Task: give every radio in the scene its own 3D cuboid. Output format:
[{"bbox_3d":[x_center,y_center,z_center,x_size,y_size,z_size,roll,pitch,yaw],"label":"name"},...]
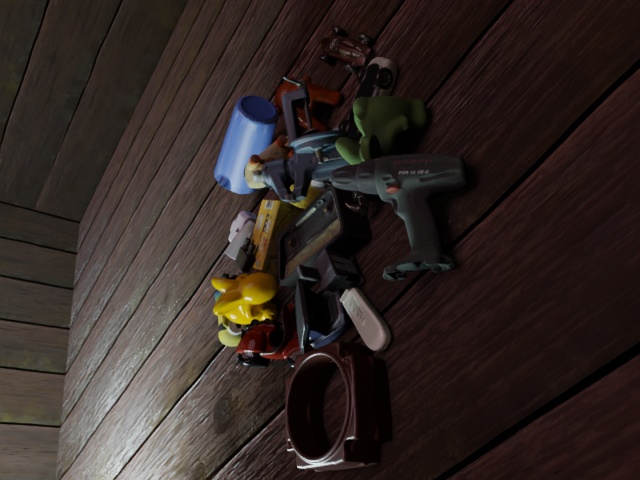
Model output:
[{"bbox_3d":[-0.002,-0.003,1.112,0.229,0.073,0.131,-40,46,39],"label":"radio"}]

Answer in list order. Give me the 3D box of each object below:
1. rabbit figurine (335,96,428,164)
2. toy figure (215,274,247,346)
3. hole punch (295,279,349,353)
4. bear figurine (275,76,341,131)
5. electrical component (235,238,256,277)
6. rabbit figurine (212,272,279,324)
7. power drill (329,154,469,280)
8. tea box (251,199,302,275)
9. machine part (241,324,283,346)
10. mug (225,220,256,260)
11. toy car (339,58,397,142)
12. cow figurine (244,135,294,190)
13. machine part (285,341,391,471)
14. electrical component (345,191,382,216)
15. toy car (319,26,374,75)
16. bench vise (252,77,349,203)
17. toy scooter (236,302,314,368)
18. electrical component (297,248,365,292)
[{"bbox_3d":[0.116,-0.169,0.971,0.121,0.159,0.170,-4,87,45],"label":"rabbit figurine"},{"bbox_3d":[-0.220,0.176,1.342,0.089,0.082,0.180,117,143,-49],"label":"toy figure"},{"bbox_3d":[-0.002,0.144,1.051,0.115,0.092,0.142,105,157,-52],"label":"hole punch"},{"bbox_3d":[-0.042,-0.331,1.313,0.120,0.132,0.196,-66,15,8],"label":"bear figurine"},{"bbox_3d":[-0.179,0.045,1.271,0.063,0.021,0.094,42,113,56],"label":"electrical component"},{"bbox_3d":[-0.159,0.114,1.186,0.173,0.162,0.122,-34,56,55],"label":"rabbit figurine"},{"bbox_3d":[0.131,-0.041,0.875,0.232,0.086,0.207,-10,68,19],"label":"power drill"},{"bbox_3d":[-0.111,-0.007,1.277,0.098,0.068,0.169,13,88,58],"label":"tea box"},{"bbox_3d":[-0.131,0.228,1.221,0.139,0.039,0.084,-9,72,46],"label":"machine part"},{"bbox_3d":[-0.183,0.004,1.355,0.107,0.081,0.109,-63,3,-1],"label":"mug"},{"bbox_3d":[0.099,-0.277,1.111,0.074,0.056,0.201,25,97,50],"label":"toy car"},{"bbox_3d":[-0.106,-0.188,1.288,0.195,0.085,0.127,-46,5,-36],"label":"cow figurine"},{"bbox_3d":[0.023,0.287,0.930,0.201,0.087,0.201,-32,52,44],"label":"machine part"},{"bbox_3d":[0.084,-0.098,1.037,0.045,0.078,0.102,104,155,-54],"label":"electrical component"},{"bbox_3d":[0.056,-0.445,1.254,0.089,0.053,0.202,-60,34,13],"label":"toy car"},{"bbox_3d":[-0.040,-0.201,1.090,0.224,0.129,0.240,-10,89,19],"label":"bench vise"},{"bbox_3d":[-0.094,0.200,1.129,0.184,0.075,0.135,-7,71,28],"label":"toy scooter"},{"bbox_3d":[0.019,0.057,1.013,0.047,0.119,0.075,-54,35,27],"label":"electrical component"}]
